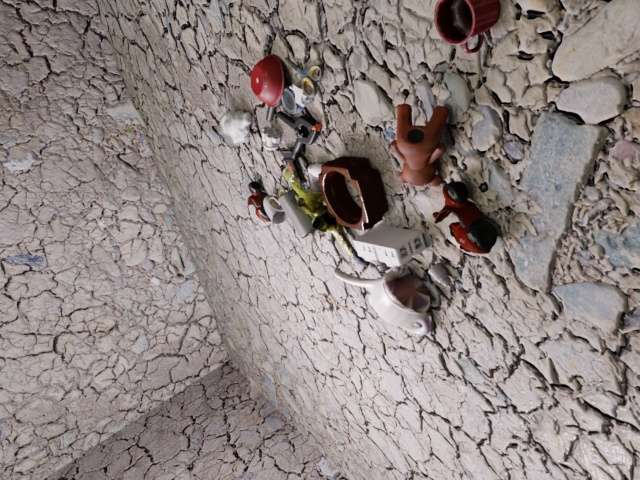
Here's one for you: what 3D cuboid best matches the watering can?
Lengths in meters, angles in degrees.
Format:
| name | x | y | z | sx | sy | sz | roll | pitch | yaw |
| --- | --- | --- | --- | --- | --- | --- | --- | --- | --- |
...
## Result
| name | x | y | z | sx | sy | sz | roll | pitch | yaw |
| --- | --- | --- | --- | --- | --- | --- | --- | --- | --- |
| watering can | 0.197 | 0.163 | 1.553 | 0.349 | 0.106 | 0.219 | 36 | 149 | 9 |

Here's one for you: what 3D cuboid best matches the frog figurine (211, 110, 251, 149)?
| name | x | y | z | sx | sy | sz | roll | pitch | yaw |
| --- | --- | --- | --- | --- | --- | --- | --- | --- | --- |
| frog figurine | -0.310 | -0.436 | 1.945 | 0.157 | 0.123 | 0.139 | -37 | 71 | 27 |

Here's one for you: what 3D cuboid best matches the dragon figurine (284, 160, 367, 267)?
| name | x | y | z | sx | sy | sz | roll | pitch | yaw |
| --- | --- | --- | --- | --- | --- | --- | --- | --- | --- |
| dragon figurine | 0.005 | -0.087 | 1.726 | 0.405 | 0.122 | 0.245 | 56 | 174 | -18 |
